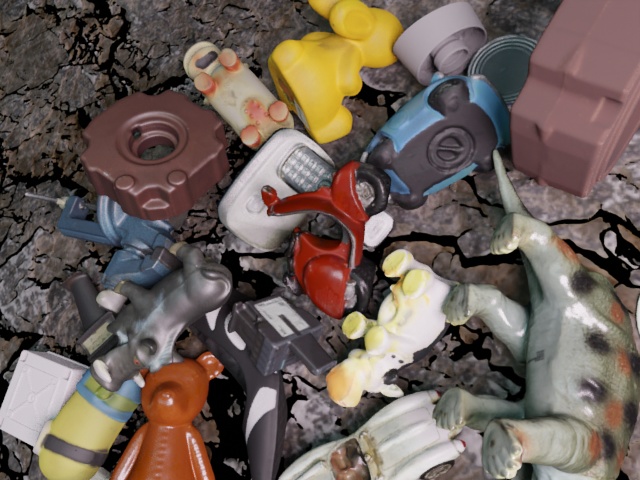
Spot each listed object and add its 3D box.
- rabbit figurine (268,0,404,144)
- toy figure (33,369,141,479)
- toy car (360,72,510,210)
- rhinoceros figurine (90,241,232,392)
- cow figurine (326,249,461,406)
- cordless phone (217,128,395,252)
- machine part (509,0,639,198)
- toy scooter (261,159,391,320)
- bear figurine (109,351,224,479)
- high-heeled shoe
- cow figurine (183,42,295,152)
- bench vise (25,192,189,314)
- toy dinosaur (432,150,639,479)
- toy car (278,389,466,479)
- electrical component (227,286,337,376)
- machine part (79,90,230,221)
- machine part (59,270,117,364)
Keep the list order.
[{"bbox_3d":[0.024,-0.232,0.659,0.173,0.162,0.122,-28,51,-5],"label":"rabbit figurine"},{"bbox_3d":[-0.275,0.213,0.668,0.089,0.082,0.180,25,70,43],"label":"toy figure"},{"bbox_3d":[0.121,-0.113,0.593,0.162,0.109,0.103,-35,28,16],"label":"toy car"},{"bbox_3d":[-0.177,0.090,0.604,0.190,0.073,0.112,-40,59,3],"label":"rhinoceros figurine"},{"bbox_3d":[0.078,0.102,0.554,0.167,0.098,0.068,-58,33,7],"label":"cow figurine"},{"bbox_3d":[-0.016,-0.030,0.646,0.184,0.088,0.146,39,92,10],"label":"cordless phone"},{"bbox_3d":[0.258,-0.151,0.482,0.087,0.201,0.201,31,88,27],"label":"machine part"},{"bbox_3d":[-0.001,-0.002,0.582,0.135,0.075,0.183,10,113,8],"label":"toy scooter"},{"bbox_3d":[-0.172,0.222,0.607,0.120,0.132,0.195,7,79,-4],"label":"bear figurine"},{"bbox_3d":[-0.111,0.154,0.607,0.145,0.086,0.249,-2,53,3],"label":"high-heeled shoe"},{"bbox_3d":[-0.110,-0.194,0.720,0.085,0.127,0.195,-44,77,2],"label":"cow figurine"},{"bbox_3d":[-0.269,-0.014,0.717,0.241,0.128,0.223,10,77,25],"label":"bench vise"},{"bbox_3d":[0.212,0.109,0.467,0.192,0.131,0.405,24,66,-15],"label":"toy dinosaur"},{"bbox_3d":[0.049,0.220,0.532,0.202,0.056,0.074,-34,46,12],"label":"toy car"},{"bbox_3d":[-0.034,0.106,0.567,0.119,0.075,0.047,40,128,29],"label":"electrical component"},{"bbox_3d":[-0.203,-0.111,0.666,0.179,0.056,0.179,1,57,-2],"label":"machine part"},{"bbox_3d":[-0.323,0.104,0.759,0.084,0.039,0.139,-47,63,14],"label":"machine part"}]
